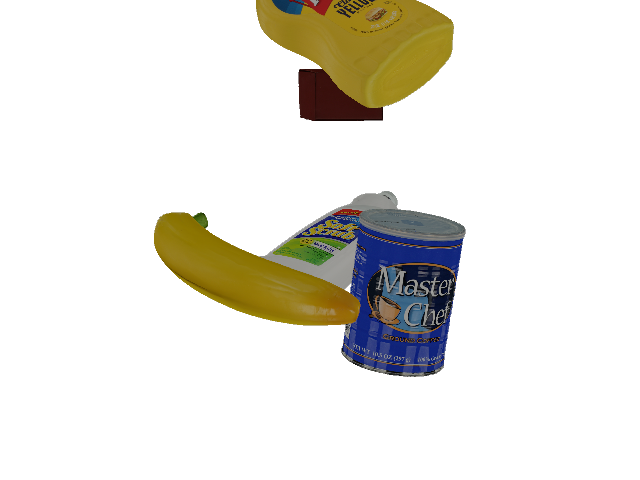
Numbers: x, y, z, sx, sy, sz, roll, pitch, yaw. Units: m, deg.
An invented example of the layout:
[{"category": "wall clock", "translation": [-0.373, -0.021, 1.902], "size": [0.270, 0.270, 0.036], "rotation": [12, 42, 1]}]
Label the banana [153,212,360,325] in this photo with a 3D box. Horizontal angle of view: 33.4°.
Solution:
[{"category": "banana", "translation": [-0.058, 0.014, 0.701], "size": [0.069, 0.037, 0.198], "rotation": [-19, 30, -31]}]

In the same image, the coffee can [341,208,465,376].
[{"category": "coffee can", "translation": [0.080, 0.048, 1.037], "size": [0.103, 0.140, 0.103], "rotation": [7, 13, -2]}]

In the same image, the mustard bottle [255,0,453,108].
[{"category": "mustard bottle", "translation": [0.006, -0.181, 0.840], "size": [0.096, 0.058, 0.192], "rotation": [-37, 57, -23]}]

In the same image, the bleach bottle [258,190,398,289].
[{"category": "bleach bottle", "translation": [0.020, 0.002, 1.331], "size": [0.103, 0.068, 0.250], "rotation": [16, 35, 26]}]

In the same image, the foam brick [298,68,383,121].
[{"category": "foam brick", "translation": [0.021, -0.151, 1.109], "size": [0.078, 0.051, 0.053], "rotation": [-3, 13, -18]}]
